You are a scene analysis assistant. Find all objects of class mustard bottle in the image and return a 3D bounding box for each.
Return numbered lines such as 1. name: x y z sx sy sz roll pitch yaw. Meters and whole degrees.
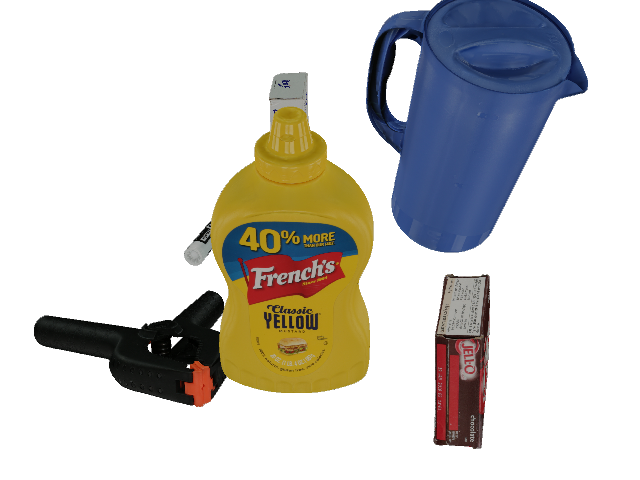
1. mustard bottle: -0.016 0.006 0.640 0.096 0.192 0.058 2 37 3

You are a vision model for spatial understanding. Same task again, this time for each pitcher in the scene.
1. pitcher: 0.129 -0.104 0.998 0.144 0.149 0.243 -18 -34 -22

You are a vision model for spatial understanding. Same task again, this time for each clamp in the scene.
1. clamp: -0.118 0.081 0.845 0.164 0.036 0.210 -11 16 -30

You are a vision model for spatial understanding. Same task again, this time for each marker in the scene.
1. marker: -0.100 -0.012 1.031 0.020 0.020 0.121 0 26 18

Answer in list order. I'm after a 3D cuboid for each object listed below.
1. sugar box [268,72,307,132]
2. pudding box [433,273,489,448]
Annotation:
1. sugar box: -0.035 -0.096 1.228 0.048 0.176 0.093 -2 26 3
2. pudding box: 0.106 0.086 0.791 0.039 0.090 0.113 2 22 8
